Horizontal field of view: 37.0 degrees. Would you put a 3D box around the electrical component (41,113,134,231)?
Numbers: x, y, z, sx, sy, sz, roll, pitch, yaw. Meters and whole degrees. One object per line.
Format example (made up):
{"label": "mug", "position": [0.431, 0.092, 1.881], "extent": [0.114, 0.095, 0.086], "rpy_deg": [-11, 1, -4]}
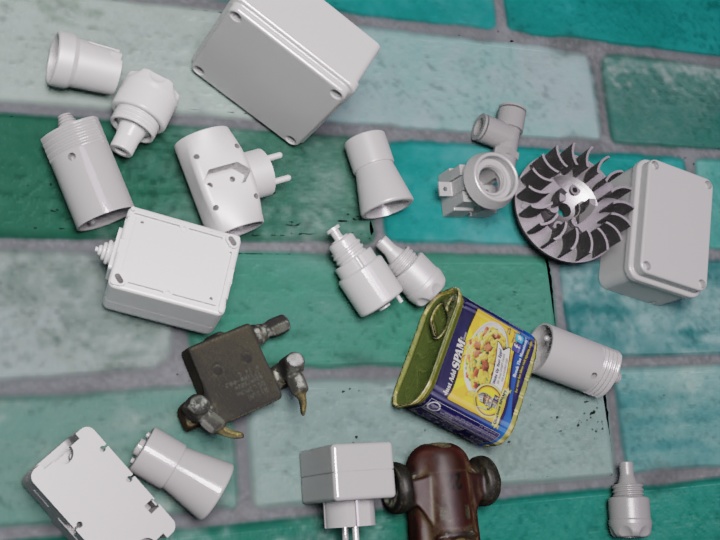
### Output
{"label": "electrical component", "position": [-0.195, -0.073, 0.764], "extent": [0.043, 0.043, 0.081], "rpy_deg": [-21, 86, -27]}

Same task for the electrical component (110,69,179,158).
{"label": "electrical component", "position": [-0.163, -0.113, 0.790], "extent": [0.043, 0.043, 0.062], "rpy_deg": [28, 68, -16]}

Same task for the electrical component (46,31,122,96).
{"label": "electrical component", "position": [-0.201, -0.149, 0.784], "extent": [0.046, 0.040, 0.040], "rpy_deg": [10, 73, -27]}

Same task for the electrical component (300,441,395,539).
{"label": "electrical component", "position": [-0.009, 0.165, 0.775], "extent": [0.047, 0.066, 0.076], "rpy_deg": [2, 76, -24]}

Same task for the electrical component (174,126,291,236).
{"label": "electrical component", "position": [-0.090, -0.069, 0.811], "extent": [0.079, 0.043, 0.077], "rpy_deg": [-19, 85, -27]}

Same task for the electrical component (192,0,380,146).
{"label": "electrical component", "position": [-0.058, -0.161, 0.813], "extent": [0.109, 0.109, 0.056], "rpy_deg": [36, 62, -12]}

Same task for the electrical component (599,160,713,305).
{"label": "electrical component", "position": [0.264, -0.033, 0.953], "extent": [0.078, 0.057, 0.113], "rpy_deg": [16, 71, -20]}

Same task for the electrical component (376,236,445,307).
{"label": "electrical component", "position": [0.038, -0.002, 0.856], "extent": [0.061, 0.035, 0.035], "rpy_deg": [45, 64, -5]}

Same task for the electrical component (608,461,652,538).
{"label": "electrical component", "position": [0.222, 0.190, 0.891], "extent": [0.035, 0.035, 0.061], "rpy_deg": [8, 71, -22]}

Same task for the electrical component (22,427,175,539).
{"label": "electrical component", "position": [-0.174, 0.154, 0.709], "extent": [0.050, 0.056, 0.089], "rpy_deg": [-43, 96, -27]}

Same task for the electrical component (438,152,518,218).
{"label": "electrical component", "position": [0.099, -0.069, 0.889], "extent": [0.066, 0.055, 0.048], "rpy_deg": [0, 77, -24]}

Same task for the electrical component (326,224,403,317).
{"label": "electrical component", "position": [0.000, 0.000, 0.836], "extent": [0.040, 0.040, 0.078], "rpy_deg": [-35, 93, -27]}

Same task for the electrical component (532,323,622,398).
{"label": "electrical component", "position": [0.182, 0.078, 0.896], "extent": [0.081, 0.043, 0.043], "rpy_deg": [21, 69, -18]}

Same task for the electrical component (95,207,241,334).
{"label": "electrical component", "position": [-0.141, 0.001, 0.762], "extent": [0.096, 0.061, 0.061], "rpy_deg": [16, 66, -13]}

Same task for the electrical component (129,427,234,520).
{"label": "electrical component", "position": [-0.126, 0.138, 0.744], "extent": [0.065, 0.044, 0.044], "rpy_deg": [32, 66, -8]}

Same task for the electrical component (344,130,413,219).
{"label": "electrical component", "position": [0.012, -0.079, 0.862], "extent": [0.044, 0.044, 0.065], "rpy_deg": [-12, 77, -26]}
